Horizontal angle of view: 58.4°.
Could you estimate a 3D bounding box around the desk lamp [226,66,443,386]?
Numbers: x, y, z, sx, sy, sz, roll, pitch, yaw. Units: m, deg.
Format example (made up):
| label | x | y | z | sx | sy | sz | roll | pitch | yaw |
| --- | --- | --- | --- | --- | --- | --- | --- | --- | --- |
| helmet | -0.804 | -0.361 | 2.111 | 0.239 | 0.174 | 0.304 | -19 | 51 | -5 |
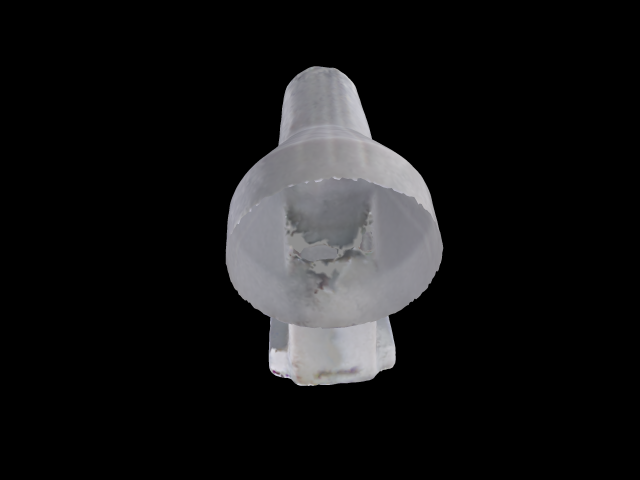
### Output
| label | x | y | z | sx | sy | sz | roll | pitch | yaw |
| --- | --- | --- | --- | --- | --- | --- | --- | --- | --- |
| desk lamp | 0.004 | 0.001 | 0.400 | 0.118 | 0.214 | 0.203 | -2 | 31 | -3 |
